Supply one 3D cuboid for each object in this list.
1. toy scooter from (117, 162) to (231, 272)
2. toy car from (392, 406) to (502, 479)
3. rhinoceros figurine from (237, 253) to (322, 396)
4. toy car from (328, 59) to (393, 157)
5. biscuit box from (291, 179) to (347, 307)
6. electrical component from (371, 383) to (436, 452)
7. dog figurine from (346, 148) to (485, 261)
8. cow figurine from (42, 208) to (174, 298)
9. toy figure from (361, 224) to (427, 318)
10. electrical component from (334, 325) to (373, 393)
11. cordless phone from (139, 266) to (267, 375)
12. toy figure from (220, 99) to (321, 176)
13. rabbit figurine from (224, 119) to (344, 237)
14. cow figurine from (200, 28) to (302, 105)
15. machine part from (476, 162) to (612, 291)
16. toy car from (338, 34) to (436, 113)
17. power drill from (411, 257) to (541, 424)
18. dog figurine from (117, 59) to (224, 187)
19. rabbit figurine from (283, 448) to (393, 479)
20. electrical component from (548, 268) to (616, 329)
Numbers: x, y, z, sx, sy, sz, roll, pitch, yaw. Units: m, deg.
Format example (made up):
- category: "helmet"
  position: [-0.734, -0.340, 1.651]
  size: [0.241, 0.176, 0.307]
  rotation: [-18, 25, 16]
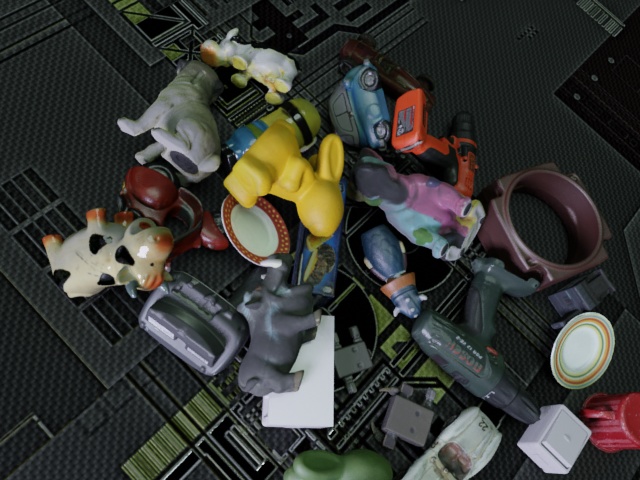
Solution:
- category: "toy scooter"
  position: [-0.222, -0.026, 0.777]
  size: [0.184, 0.075, 0.135]
  rotation: [36, 49, -5]
- category: "toy car"
  position: [0.176, 0.321, 0.759]
  size: [0.202, 0.056, 0.073]
  rotation: [-37, 82, -24]
- category: "rhinoceros figurine"
  position: [-0.056, 0.111, 0.711]
  size: [0.112, 0.073, 0.190]
  rotation: [9, 68, 2]
- category: "toy car"
  position: [0.066, -0.219, 0.929]
  size: [0.103, 0.109, 0.161]
  rotation: [-12, 88, 7]
- category: "biscuit box"
  position: [-0.002, -0.003, 0.839]
  size: [0.059, 0.063, 0.202]
  rotation: [11, 67, -10]
- category: "electrical component"
  position: [0.119, 0.255, 0.776]
  size: [0.078, 0.045, 0.102]
  rotation: [20, 65, -3]
- category: "dog figurine"
  position: [0.144, -0.065, 0.879]
  size: [0.219, 0.191, 0.108]
  rotation: [34, 102, 27]
- category: "cow figurine"
  position: [-0.271, 0.026, 0.703]
  size: [0.085, 0.195, 0.127]
  rotation: [1, 71, -62]
- category: "toy figure"
  position: [0.118, 0.051, 0.851]
  size: [0.058, 0.064, 0.154]
  rotation: [-11, 73, -58]
- category: "electrical component"
  position: [0.047, 0.178, 0.802]
  size: [0.063, 0.021, 0.094]
  rotation: [-13, 72, -19]
- category: "cordless phone"
  position: [-0.149, 0.083, 0.770]
  size: [0.146, 0.088, 0.184]
  rotation: [36, 54, 1]
- category: "toy figure"
  position: [-0.078, -0.164, 0.868]
  size: [0.180, 0.089, 0.082]
  rotation: [-28, 80, -23]
- category: "rabbit figurine"
  position: [-0.032, -0.082, 0.787]
  size: [0.173, 0.122, 0.162]
  rotation: [43, 59, -3]
- category: "cow figurine"
  position: [-0.117, -0.312, 0.929]
  size: [0.167, 0.068, 0.098]
  rotation: [27, 59, -6]
- category: "machine part"
  position: [0.384, -0.025, 0.933]
  size: [0.201, 0.087, 0.201]
  rotation: [-17, 75, -20]
- category: "toy car"
  position: [0.129, -0.308, 1.000]
  size: [0.202, 0.053, 0.089]
  rotation: [34, 62, 2]
- category: "power drill"
  position: [0.273, 0.145, 0.848]
  size: [0.232, 0.086, 0.207]
  rotation: [31, 72, 2]
- category: "dog figurine"
  position: [-0.185, -0.192, 0.827]
  size: [0.172, 0.121, 0.190]
  rotation: [29, 64, 9]
- category: "rabbit figurine"
  position: [0.023, 0.344, 0.700]
  size: [0.159, 0.121, 0.170]
  rotation: [33, 46, 8]
- category: "electrical component"
  position: [0.426, 0.100, 0.901]
  size: [0.119, 0.075, 0.048]
  rotation: [-27, 79, -19]
